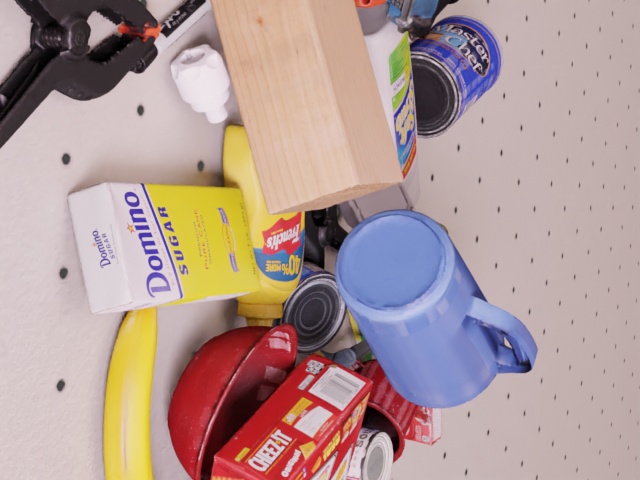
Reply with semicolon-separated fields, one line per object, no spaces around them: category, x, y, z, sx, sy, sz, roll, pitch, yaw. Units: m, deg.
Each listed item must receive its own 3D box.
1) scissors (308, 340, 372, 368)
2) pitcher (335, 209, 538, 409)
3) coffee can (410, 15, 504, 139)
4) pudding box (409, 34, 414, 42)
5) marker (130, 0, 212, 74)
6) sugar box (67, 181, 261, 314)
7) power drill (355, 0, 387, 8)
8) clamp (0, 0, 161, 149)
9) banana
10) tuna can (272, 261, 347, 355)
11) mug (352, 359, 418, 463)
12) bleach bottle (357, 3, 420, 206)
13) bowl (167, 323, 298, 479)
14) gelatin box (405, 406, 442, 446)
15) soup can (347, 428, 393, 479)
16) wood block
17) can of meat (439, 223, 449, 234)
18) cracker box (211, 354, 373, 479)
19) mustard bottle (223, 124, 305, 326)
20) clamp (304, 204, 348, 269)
scissors;0.029;0.140;1.095;0.201;0.016;0.096;3;59;-47
pitcher;0.106;0.068;1.018;0.145;0.149;0.242;63;4;29
coffee can;0.140;-0.190;1.230;0.140;0.103;0.103;-44;130;-50
pudding box;0.078;-0.286;1.173;0.113;0.039;0.090;53;49;-49
marker;-0.119;-0.169;0.858;0.121;0.020;0.020;-55;138;-43
sugar box;-0.116;0.004;0.839;0.176;0.048;0.093;-3;78;-63
power drill;0.028;-0.308;0.954;0.057;0.185;0.188;-36;134;-53
clamp;-0.183;-0.130;0.732;0.209;0.036;0.164;-13;114;-63
banana;-0.146;0.145;0.838;0.069;0.037;0.198;-51;141;-75
tuna can;-0.015;0.066;1.025;0.085;0.034;0.086;-17;119;-35
mug;0.052;0.174;1.147;0.117;0.093;0.081;48;39;-10
bleach bottle;0.073;-0.126;1.163;0.102;0.068;0.251;-57;143;-46
bowl;-0.080;0.133;0.898;0.162;0.055;0.162;-54;159;-32
gelatin box;0.100;0.181;1.204;0.030;0.073;0.089;-18;112;-53
soup can;0.013;0.215;1.056;0.068;0.102;0.068;-13;105;-59
wood block;-0.013;-0.133;0.886;0.090;0.090;0.206;-10;84;-59
can of meat;0.108;0.039;1.199;0.102;0.058;0.084;-48;141;-20
cracker box;-0.037;0.228;0.935;0.164;0.072;0.214;-43;152;-50
mustard bottle;-0.051;-0.006;0.961;0.096;0.058;0.191;1;93;-59
clamp;-0.007;0.001;1.061;0.171;0.039;0.120;64;38;-43
